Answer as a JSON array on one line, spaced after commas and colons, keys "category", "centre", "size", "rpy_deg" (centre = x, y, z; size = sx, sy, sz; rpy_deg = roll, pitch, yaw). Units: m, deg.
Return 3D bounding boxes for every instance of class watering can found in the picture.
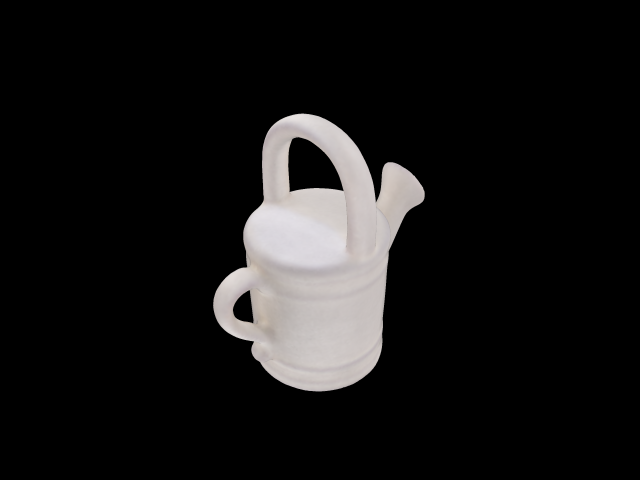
[{"category": "watering can", "centre": [0.002, 0.000, 0.401], "size": [0.100, 0.194, 0.173], "rpy_deg": [16, 40, 21]}]
